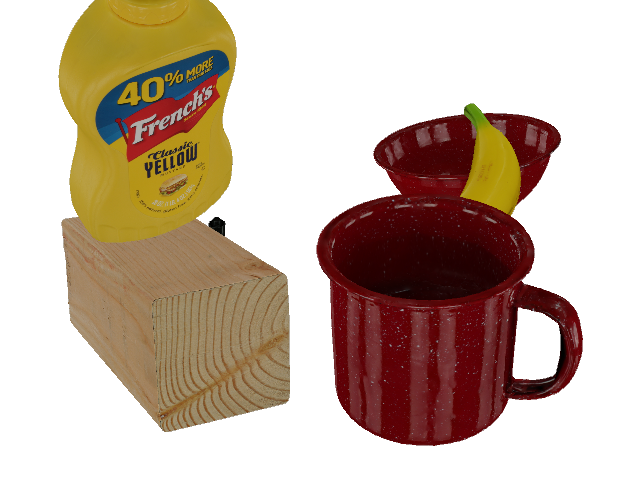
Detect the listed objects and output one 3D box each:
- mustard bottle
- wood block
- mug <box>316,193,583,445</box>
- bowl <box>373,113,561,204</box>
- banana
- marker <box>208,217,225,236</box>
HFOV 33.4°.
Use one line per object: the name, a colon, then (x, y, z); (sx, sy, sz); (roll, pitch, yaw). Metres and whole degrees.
mustard bottle: (-0.092, -0.082, 0.576); (0.096, 0.058, 0.192); (-23, -31, -23)
wood block: (-0.106, 0.044, 0.742); (0.090, 0.090, 0.206); (-10, 19, -26)
mug: (0.057, 0.038, 0.472); (0.117, 0.081, 0.093); (10, 33, 20)
bowl: (0.130, -0.061, 0.935); (0.162, 0.055, 0.162); (-8, 23, 3)
banana: (0.090, -0.018, 0.728); (0.070, 0.037, 0.197); (24, 50, 17)
marker: (-0.115, 0.027, 1.207); (0.020, 0.121, 0.020); (0, 33, 0)
